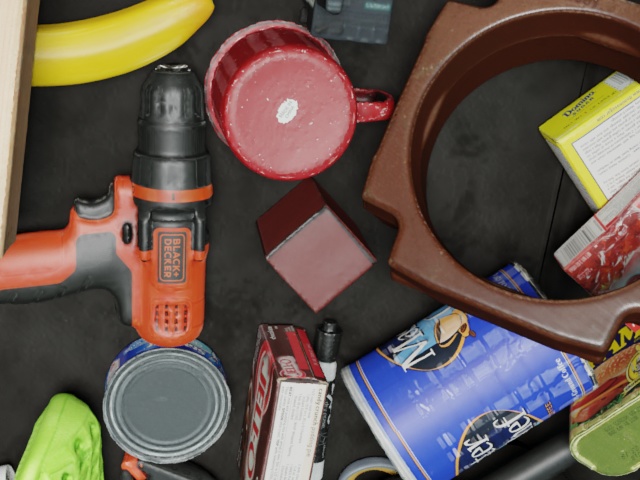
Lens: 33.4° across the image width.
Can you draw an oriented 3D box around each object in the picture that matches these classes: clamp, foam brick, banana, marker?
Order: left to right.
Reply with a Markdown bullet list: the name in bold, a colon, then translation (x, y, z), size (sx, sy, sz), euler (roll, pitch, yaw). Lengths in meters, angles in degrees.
- **banana**: translation (-0.164, -0.123, 0.638), size (0.197, 0.037, 0.070), euler (3, 128, -12)
- **clamp**: translation (-0.081, 0.215, 0.765), size (0.120, 0.039, 0.171), euler (-23, 109, -3)
- **foam brick**: translation (-0.005, 0.001, 0.689), size (0.051, 0.078, 0.053), euler (-41, 107, 6)
- **marker**: translation (0.000, 0.114, 0.756), size (0.020, 0.020, 0.121), euler (4, 107, -11)
- **clamp**: translation (0.100, 0.204, 0.773), size (0.209, 0.036, 0.165), euler (8, 105, -11)

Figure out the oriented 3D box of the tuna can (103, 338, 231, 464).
- **tuna can**: translation (-0.105, 0.107, 0.729), size (0.086, 0.034, 0.086), euler (-3, 108, -8)

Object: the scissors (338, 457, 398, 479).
- **scissors**: translation (0.099, 0.185, 0.796), size (0.201, 0.016, 0.096), euler (-20, 110, -3)

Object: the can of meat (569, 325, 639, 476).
- **can of meat**: translation (0.216, 0.103, 0.733), size (0.057, 0.084, 0.102), euler (34, 127, -14)

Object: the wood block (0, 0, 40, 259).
- **wood block**: translation (-0.202, -0.101, 0.571), size (0.090, 0.090, 0.206), euler (6, 96, -11)

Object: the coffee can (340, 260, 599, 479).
- **coffee can**: translation (0.099, 0.094, 0.721), size (0.140, 0.103, 0.102), euler (-33, 110, 2)

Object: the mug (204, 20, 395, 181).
- **mug**: translation (-0.011, -0.083, 0.658), size (0.117, 0.081, 0.093), euler (3, 107, -10)

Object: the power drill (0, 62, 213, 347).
- **power drill**: translation (-0.161, -0.020, 0.667), size (0.187, 0.057, 0.184), euler (0, 106, -9)

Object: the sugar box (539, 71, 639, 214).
- **sugar box**: translation (0.237, -0.032, 0.734), size (0.093, 0.048, 0.176), euler (-35, 113, 6)

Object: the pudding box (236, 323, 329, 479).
- **pudding box**: translation (-0.027, 0.124, 0.717), size (0.039, 0.090, 0.113), euler (5, 107, -11)

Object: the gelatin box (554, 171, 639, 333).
- **gelatin box**: translation (0.213, 0.006, 0.704), size (0.073, 0.030, 0.089), euler (39, 106, -18)
